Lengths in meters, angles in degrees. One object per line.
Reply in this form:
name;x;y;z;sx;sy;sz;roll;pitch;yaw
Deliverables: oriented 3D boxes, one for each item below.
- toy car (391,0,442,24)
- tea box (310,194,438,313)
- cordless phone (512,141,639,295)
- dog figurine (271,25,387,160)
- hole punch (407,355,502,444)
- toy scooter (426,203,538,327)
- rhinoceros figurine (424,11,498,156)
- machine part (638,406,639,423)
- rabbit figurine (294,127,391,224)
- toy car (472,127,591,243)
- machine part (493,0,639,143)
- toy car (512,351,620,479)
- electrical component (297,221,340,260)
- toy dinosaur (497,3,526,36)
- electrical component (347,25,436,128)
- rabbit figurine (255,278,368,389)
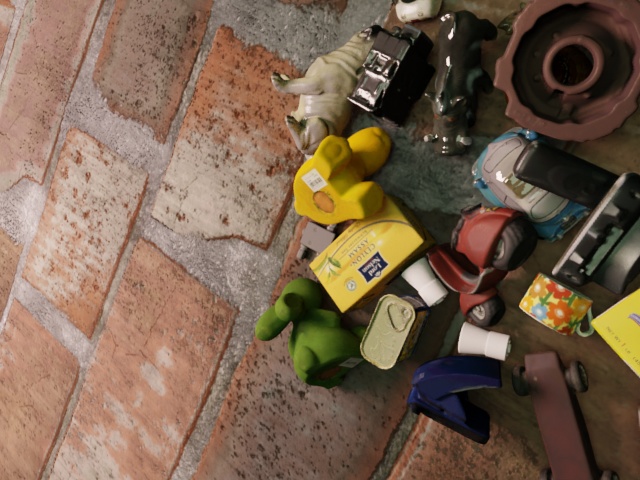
toy car;0.151;-0.428;0.805;0.074;0.056;0.201;4;88;37
tea box;0.079;0.022;0.817;0.169;0.068;0.098;-45;67;20
cordless phone;0.293;-0.027;0.628;0.184;0.089;0.146;21;116;-10
dog figurine;0.041;-0.224;0.844;0.191;0.121;0.172;-16;113;12
hole punch;0.183;0.194;0.717;0.116;0.142;0.092;20;100;15
toy scooter;0.205;0.020;0.726;0.135;0.075;0.183;43;139;37
rhinoceros figurine;0.191;-0.211;0.736;0.073;0.112;0.190;12;114;25
machine part;0.411;0.277;0.607;0.079;0.079;0.243;-5;85;30
rabbit figurine;0.045;-0.099;0.809;0.122;0.173;0.162;42;148;-5
toy car;0.266;-0.074;0.695;0.109;0.103;0.162;-45;66;22
machine part;0.298;-0.204;0.632;0.180;0.056;0.179;6;108;20
toy car;0.310;0.240;0.682;0.089;0.053;0.202;-19;82;39
electrical component;-0.002;-0.003;0.891;0.063;0.021;0.094;29;103;28
toy dinosaur;0.402;-0.427;0.629;0.471;0.105;0.198;-38;70;24
electrical component;0.111;-0.240;0.784;0.058;0.115;0.134;35;106;24
rabbit figurine;-0.023;0.135;0.839;0.121;0.159;0.170;-48;51;30
